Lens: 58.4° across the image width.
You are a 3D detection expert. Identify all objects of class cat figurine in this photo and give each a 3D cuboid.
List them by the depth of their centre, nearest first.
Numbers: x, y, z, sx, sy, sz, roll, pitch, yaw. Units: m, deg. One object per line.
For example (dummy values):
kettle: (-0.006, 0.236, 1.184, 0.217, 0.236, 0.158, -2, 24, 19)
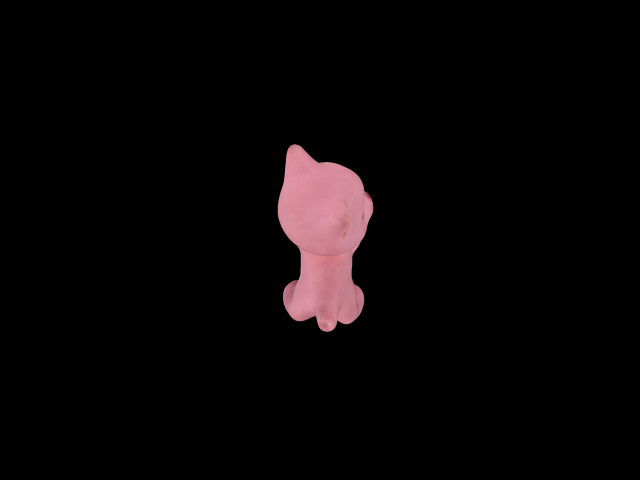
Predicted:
cat figurine: (0.004, 0.001, 0.400, 0.067, 0.117, 0.128, 0, 90, 0)
